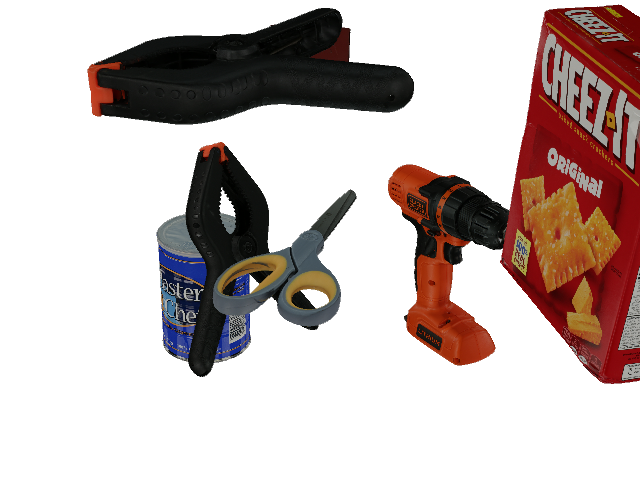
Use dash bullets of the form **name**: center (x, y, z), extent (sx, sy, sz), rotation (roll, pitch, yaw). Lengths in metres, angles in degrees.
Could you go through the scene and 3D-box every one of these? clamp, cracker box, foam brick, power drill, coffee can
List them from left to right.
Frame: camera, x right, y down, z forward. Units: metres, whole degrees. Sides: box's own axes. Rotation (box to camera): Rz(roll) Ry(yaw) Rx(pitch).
- **coffee can**: center (-0.130, 0.052, 1.204), extent (0.103, 0.140, 0.103), rotation (1, 26, -1)
- **clamp**: center (-0.044, -0.099, 0.600), extent (0.171, 0.039, 0.120), rotation (-3, 26, -11)
- **clamp**: center (-0.072, 0.012, 1.014), extent (0.036, 0.210, 0.164), rotation (-8, 0, 43)
- **foam brick**: center (-0.011, -0.201, 1.130), extent (0.078, 0.051, 0.053), rotation (0, 12, -12)
- **power drill**: center (0.137, 0.027, 1.077), extent (0.057, 0.188, 0.185), rotation (-15, 26, -23)
- **cracker box**: center (0.200, -0.033, 0.741), extent (0.072, 0.214, 0.164), rotation (-7, 33, -16)

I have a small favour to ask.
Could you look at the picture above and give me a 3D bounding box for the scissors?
- **scissors**: center (0.004, 0.012, 0.787), extent (0.096, 0.016, 0.201), rotation (22, 35, 30)
